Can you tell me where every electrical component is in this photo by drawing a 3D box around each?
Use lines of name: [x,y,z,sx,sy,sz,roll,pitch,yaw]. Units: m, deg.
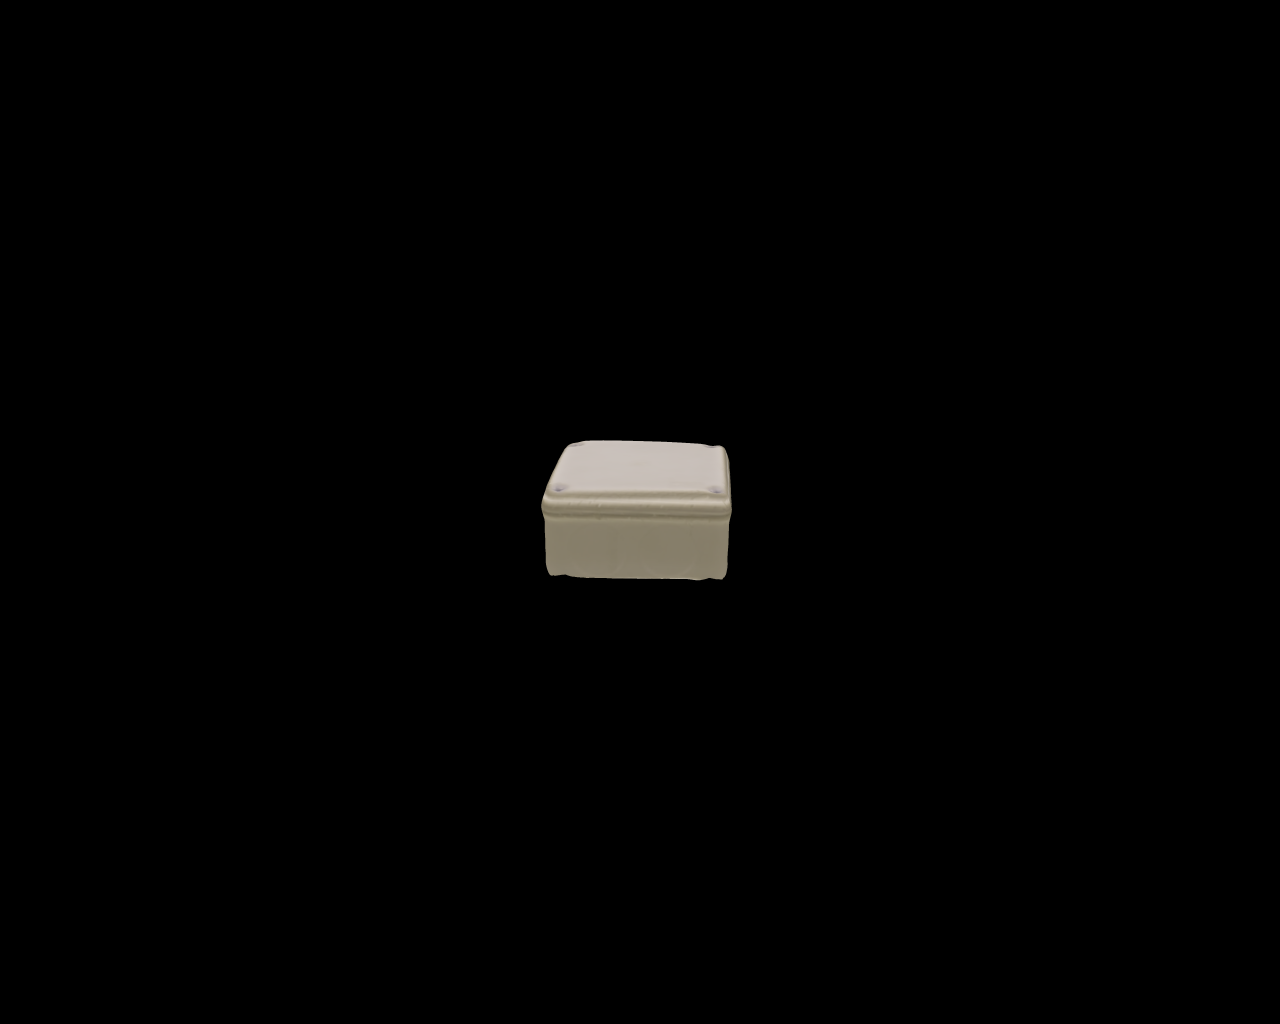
electrical component: [0.001,-0.003,0.650,0.109,0.056,0.109,1,20,3]
